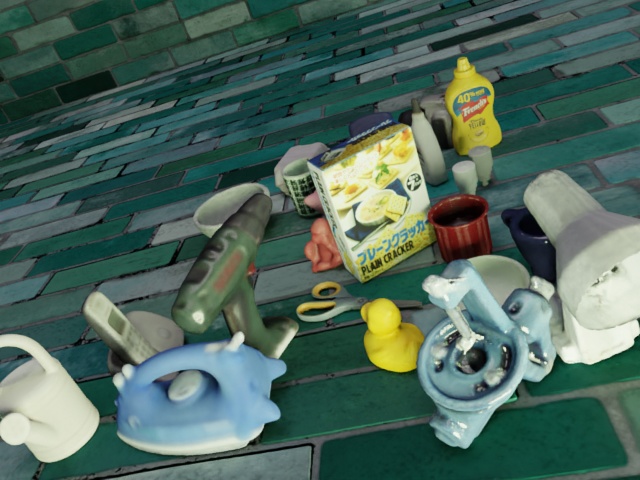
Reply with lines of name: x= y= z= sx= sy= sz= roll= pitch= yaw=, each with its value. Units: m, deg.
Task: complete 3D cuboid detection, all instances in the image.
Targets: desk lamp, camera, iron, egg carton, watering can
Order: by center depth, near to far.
desk lamp: x=0.295 y=0.038 z=0.640 sx=0.118 sy=0.214 sz=0.203 roll=-21 pitch=31 yaw=-1
iron: x=-0.181 y=0.194 z=0.750 sx=0.258 sy=0.142 sz=0.118 roll=-14 pitch=31 yaw=11
watering can: x=-0.399 y=0.214 z=0.798 sx=0.101 sy=0.194 sz=0.172 roll=-36 pitch=34 yaw=-24
camera: x=0.250 y=-0.277 z=1.275 sx=0.136 sy=0.101 sz=0.143 roll=3 pitch=38 yaw=34
egg carton: x=-0.038 y=-0.165 z=1.300 sx=0.107 sy=0.069 sz=0.150 roll=-4 pitch=34 yaw=26

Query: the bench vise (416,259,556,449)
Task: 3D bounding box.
bench vise: x=0.173 y=0.089 z=0.626 sx=0.121 sy=0.220 sz=0.208 roll=4 pitch=39 yaw=36

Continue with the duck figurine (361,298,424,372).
duck figurine: x=0.093 y=0.119 z=0.759 sx=0.078 sy=0.086 sz=0.104 roll=-35 pitch=33 yaw=-22

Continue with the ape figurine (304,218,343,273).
ape figurine: x=0.009 y=0.004 z=0.985 sx=0.076 sy=0.092 sz=0.077 roll=-37 pitch=35 yaw=-26

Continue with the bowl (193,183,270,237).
bowl: x=-0.172 y=-0.045 z=1.187 sx=0.167 sy=0.075 sz=0.167 roll=-15 pitch=31 yaw=10

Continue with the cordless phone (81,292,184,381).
cordless phone: x=-0.284 y=0.133 z=0.866 sx=0.094 sy=0.185 sz=0.147 roll=-19 pitch=31 yaw=2

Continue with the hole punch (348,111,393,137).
hole punch: x=0.125 y=-0.225 z=1.277 sx=0.108 sy=0.091 sz=0.101 roll=-16 pitch=31 yaw=8

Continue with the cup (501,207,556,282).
cup: x=0.306 y=0.006 z=0.801 sx=0.092 sy=0.095 sz=0.117 roll=-35 pitch=33 yaw=-22

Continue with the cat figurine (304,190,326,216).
cat figurine: x=0.042 y=-0.067 z=1.052 sx=0.127 sy=0.118 sz=0.067 roll=-4 pitch=35 yaw=26

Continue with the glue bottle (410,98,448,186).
glue bottle: x=0.199 y=-0.192 z=1.100 sx=0.037 sy=0.173 sz=0.078 roll=-26 pitch=31 yaw=-9

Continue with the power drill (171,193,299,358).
power drill: x=-0.109 y=0.073 z=0.831 sx=0.075 sy=0.209 sz=0.230 roll=2 pitch=38 yaw=33
